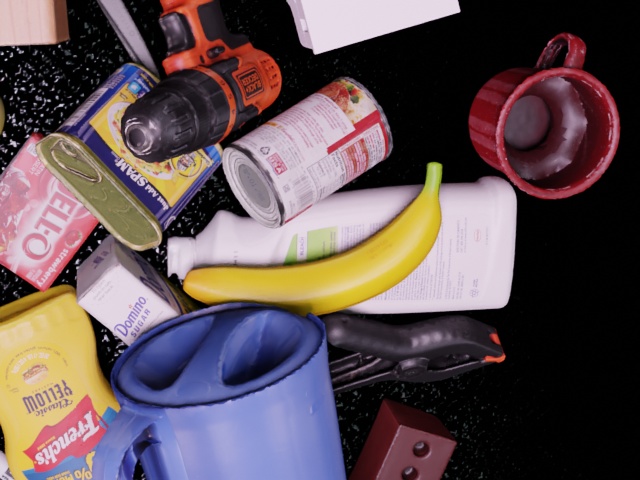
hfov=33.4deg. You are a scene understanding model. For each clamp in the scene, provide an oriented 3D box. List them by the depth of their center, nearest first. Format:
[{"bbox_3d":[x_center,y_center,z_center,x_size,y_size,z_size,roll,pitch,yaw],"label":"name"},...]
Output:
[{"bbox_3d":[0.061,0.081,0.800,0.171,0.120,0.039,-10,67,-13],"label":"clamp"}]

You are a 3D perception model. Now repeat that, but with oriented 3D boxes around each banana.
[{"bbox_3d":[0.006,0.016,0.740,0.197,0.037,0.069,-24,85,-3],"label":"banana"}]

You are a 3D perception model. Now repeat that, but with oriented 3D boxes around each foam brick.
[{"bbox_3d":[0.064,0.175,0.843,0.053,0.051,0.078,20,99,-16],"label":"foam brick"}]

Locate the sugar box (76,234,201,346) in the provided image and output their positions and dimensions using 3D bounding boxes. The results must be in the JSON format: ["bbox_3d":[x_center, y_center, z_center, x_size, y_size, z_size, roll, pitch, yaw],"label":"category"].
[{"bbox_3d":[-0.095,0.073,0.764,0.048,0.093,0.176,-44,108,0],"label":"sugar box"}]

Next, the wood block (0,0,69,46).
[{"bbox_3d":[-0.210,-0.224,0.652,0.090,0.091,0.206,-4,103,-7],"label":"wood block"}]

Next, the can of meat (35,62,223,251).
[{"bbox_3d":[-0.126,-0.058,0.727,0.102,0.058,0.083,48,58,-19],"label":"can of meat"}]

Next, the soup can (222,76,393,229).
[{"bbox_3d":[-0.009,-0.061,0.746,0.102,0.069,0.068,-34,109,-23],"label":"soup can"}]

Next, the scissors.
[{"bbox_3d":[-0.174,-0.183,0.724,0.096,0.016,0.202,-14,105,-6],"label":"scissors"}]

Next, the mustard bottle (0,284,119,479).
[{"bbox_3d":[-0.186,0.135,0.778,0.096,0.058,0.191,-24,108,-11],"label":"mustard bottle"}]

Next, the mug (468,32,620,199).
[{"bbox_3d":[0.162,-0.095,0.781,0.093,0.081,0.117,12,101,-14],"label":"mug"}]

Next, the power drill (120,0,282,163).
[{"bbox_3d":[-0.099,-0.149,0.675,0.057,0.184,0.187,-15,103,22],"label":"power drill"}]

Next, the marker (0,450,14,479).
[{"bbox_3d":[-0.204,0.200,0.810,0.121,0.020,0.020,42,92,-18],"label":"marker"}]

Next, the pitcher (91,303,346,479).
[{"bbox_3d":[-0.048,0.175,0.680,0.149,0.145,0.243,-13,111,-3],"label":"pitcher"}]

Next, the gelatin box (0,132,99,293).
[{"bbox_3d":[-0.197,-0.020,0.752,0.073,0.030,0.089,38,94,-18],"label":"gelatin box"}]

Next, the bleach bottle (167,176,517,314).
[{"bbox_3d":[0.014,0.004,0.787,0.250,0.068,0.102,0,101,-9],"label":"bleach bottle"}]
